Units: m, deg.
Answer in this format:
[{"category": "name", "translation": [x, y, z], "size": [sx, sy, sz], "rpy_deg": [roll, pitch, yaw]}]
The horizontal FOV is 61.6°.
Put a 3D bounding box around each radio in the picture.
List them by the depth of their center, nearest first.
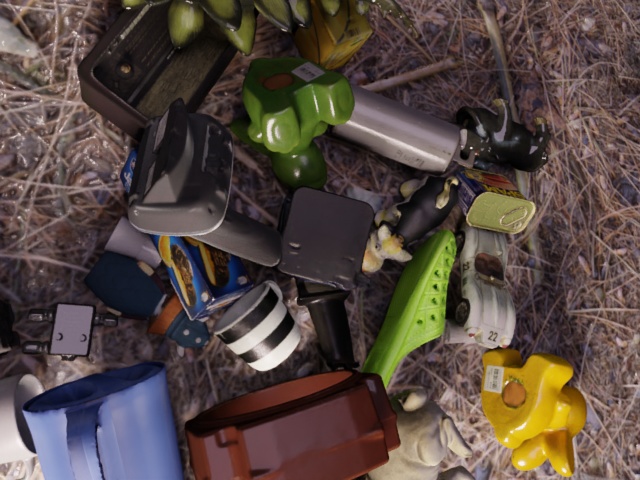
[{"category": "radio", "translation": [-0.188, -0.236, 0.674], "size": [0.131, 0.073, 0.229], "rpy_deg": [33, 69, -13]}]

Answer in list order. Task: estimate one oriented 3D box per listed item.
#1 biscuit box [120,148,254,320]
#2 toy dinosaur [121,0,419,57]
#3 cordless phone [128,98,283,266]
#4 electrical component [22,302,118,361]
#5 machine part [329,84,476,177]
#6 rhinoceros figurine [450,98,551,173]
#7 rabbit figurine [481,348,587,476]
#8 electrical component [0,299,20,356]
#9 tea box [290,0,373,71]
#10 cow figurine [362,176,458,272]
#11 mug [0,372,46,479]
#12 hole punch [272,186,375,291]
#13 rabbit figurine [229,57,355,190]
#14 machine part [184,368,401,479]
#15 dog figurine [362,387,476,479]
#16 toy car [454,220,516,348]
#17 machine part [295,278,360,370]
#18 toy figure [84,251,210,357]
[{"category": "biscuit box", "translation": [-0.157, -0.014, 0.620], "size": [0.063, 0.059, 0.202], "rpy_deg": [-20, 74, -46]}, {"category": "toy dinosaur", "translation": [-0.104, -0.325, 0.635], "size": [0.472, 0.105, 0.198], "rpy_deg": [0, 87, -11]}, {"category": "cordless phone", "translation": [-0.110, -0.055, 0.598], "size": [0.184, 0.089, 0.146], "rpy_deg": [27, 48, -35]}, {"category": "electrical component", "translation": [-0.276, 0.103, 0.600], "size": [0.094, 0.021, 0.063], "rpy_deg": [6, 77, -20]}, {"category": "machine part", "translation": [0.104, -0.152, 0.750], "size": [0.243, 0.079, 0.079], "rpy_deg": [22, 72, -5]}, {"category": "rhinoceros figurine", "translation": [0.267, -0.155, 0.835], "size": [0.190, 0.073, 0.112], "rpy_deg": [10, 86, -20]}, {"category": "rabbit figurine", "translation": [0.317, 0.239, 0.748], "size": [0.173, 0.122, 0.162], "rpy_deg": [21, 64, -36]}, {"category": "electrical component", "translation": [-0.361, 0.095, 0.509], "size": [0.115, 0.134, 0.058], "rpy_deg": [-17, 85, -21]}, {"category": "tea box", "translation": [-0.008, -0.331, 0.750], "size": [0.068, 0.098, 0.169], "rpy_deg": [-28, 88, -24]}, {"category": "cow figurine", "translation": [0.123, -0.021, 0.735], "size": [0.068, 0.098, 0.167], "rpy_deg": [48, 67, -13]}, {"category": "mug", "translation": [-0.334, 0.195, 0.533], "size": [0.107, 0.081, 0.109], "rpy_deg": [-10, 99, -6]}, {"category": "hole punch", "translation": [-0.001, -0.002, 0.695], "size": [0.142, 0.092, 0.115], "rpy_deg": [15, 88, -15]}, {"category": "rabbit figurine", "translation": [-0.046, -0.131, 0.677], "size": [0.121, 0.170, 0.159], "rpy_deg": [-39, 53, -25]}, {"category": "machine part", "translation": [-0.035, 0.203, 0.572], "size": [0.201, 0.201, 0.087], "rpy_deg": [-14, 83, -22]}, {"category": "dog figurine", "translation": [0.073, 0.281, 0.628], "size": [0.190, 0.121, 0.172], "rpy_deg": [-31, 107, -23]}, {"category": "toy car", "translation": [0.231, 0.057, 0.759], "size": [0.073, 0.056, 0.202], "rpy_deg": [19, 52, -16]}, {"category": "machine part", "translation": [0.013, 0.102, 0.696], "size": [0.084, 0.039, 0.139], "rpy_deg": [-7, 68, -31]}, {"category": "toy figure", "translation": [-0.192, 0.071, 0.619], "size": [0.154, 0.064, 0.058], "rpy_deg": [38, 29, -15]}]
